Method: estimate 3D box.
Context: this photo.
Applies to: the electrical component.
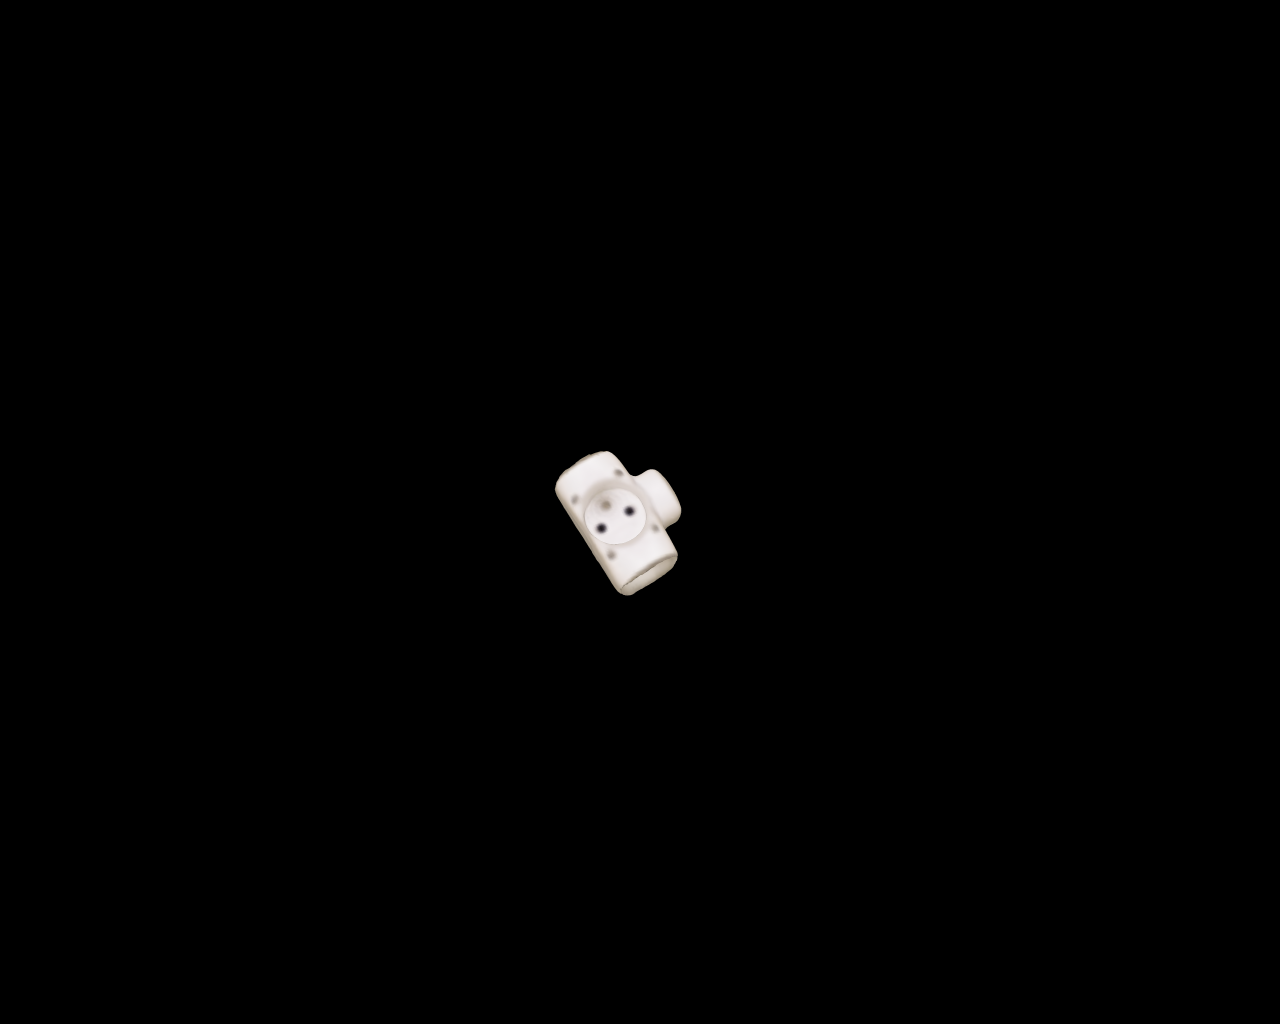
[{"bbox_3d":[0.001,-0.003,0.650,0.079,0.077,0.044,-30,-15,-9],"label":"electrical component"}]
